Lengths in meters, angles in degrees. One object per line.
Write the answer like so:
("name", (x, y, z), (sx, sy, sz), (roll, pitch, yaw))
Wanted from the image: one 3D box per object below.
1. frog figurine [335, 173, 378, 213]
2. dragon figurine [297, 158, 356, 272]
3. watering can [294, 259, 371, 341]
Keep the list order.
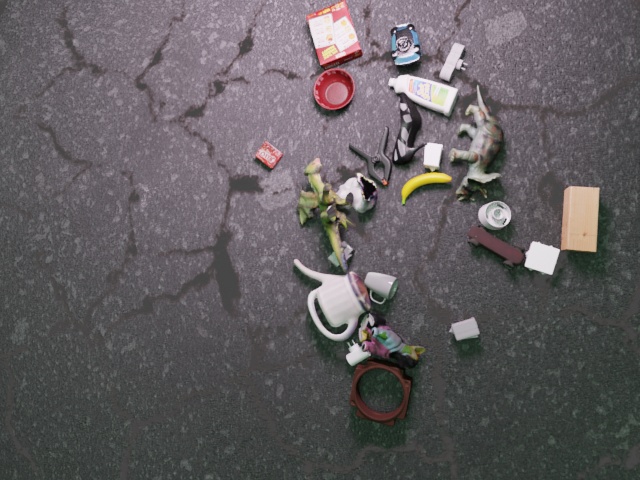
("frog figurine", (0.130, -0.159, 1.894), (0.124, 0.138, 0.157), (-18, -12, -43))
("dragon figurine", (0.006, -0.095, 1.885), (0.123, 0.408, 0.243), (-6, 7, -37))
("watering can", (0.048, 0.185, 1.864), (0.223, 0.352, 0.103), (-28, -18, 9))
